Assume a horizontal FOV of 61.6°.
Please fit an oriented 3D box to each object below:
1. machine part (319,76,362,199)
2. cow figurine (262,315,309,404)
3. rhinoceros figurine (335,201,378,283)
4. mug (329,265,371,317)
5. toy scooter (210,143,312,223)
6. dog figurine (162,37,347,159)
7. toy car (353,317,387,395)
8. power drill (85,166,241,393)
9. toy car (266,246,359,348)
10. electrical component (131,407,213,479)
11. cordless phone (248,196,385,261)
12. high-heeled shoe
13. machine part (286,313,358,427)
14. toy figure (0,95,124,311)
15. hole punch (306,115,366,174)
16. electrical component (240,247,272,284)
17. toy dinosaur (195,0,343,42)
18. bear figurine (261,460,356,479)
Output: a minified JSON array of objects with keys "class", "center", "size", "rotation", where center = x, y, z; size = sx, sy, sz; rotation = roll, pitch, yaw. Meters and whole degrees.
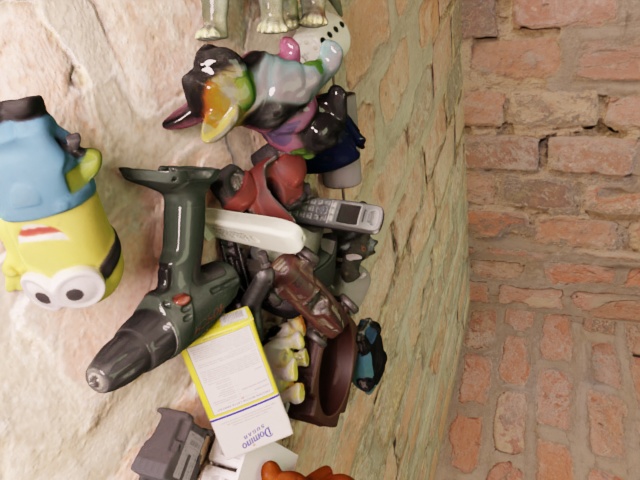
[{"class":"machine part","center":[0.035,-0.185,0.997],"size":[0.079,0.079,0.242],"rotation":[-47,137,-56]},{"class":"cow figurine","center":[-0.068,0.176,0.822],"size":[0.167,0.098,0.068],"rotation":[-83,161,-62]},{"class":"rhinoceros figurine","center":[0.061,0.003,1.051],"size":[0.190,0.112,0.073],"rotation":[-74,158,-44]},{"class":"mug","center":[0.045,0.098,1.069],"size":[0.109,0.081,0.107],"rotation":[49,36,-23]},{"class":"toy scooter","center":[-0.063,-0.063,0.748],"size":[0.135,0.075,0.184],"rotation":[54,39,-8]},{"class":"dog figurine","center":[-0.074,-0.154,0.649],"size":[0.219,0.109,0.191],"rotation":[-38,139,-32]},{"class":"toy car","center":[0.078,0.243,1.145],"size":[0.109,0.103,0.161],"rotation":[-51,135,-50]},{"class":"power drill","center":[-0.160,0.024,0.568],"size":[0.232,0.086,0.207],"rotation":[-27,115,-65]},{"class":"toy car","center":[-0.008,0.088,0.772],"size":[0.089,0.053,0.202],"rotation":[-47,133,-10]},{"class":"electrical component","center":[-0.176,0.260,0.615],"size":[0.074,0.048,0.119],"rotation":[67,33,-46]},{"class":"cordless phone","center":[-0.002,-0.002,0.805],"size":[0.088,0.184,0.146],"rotation":[67,34,-55]},{"class":"high-heeled shoe","center":[-0.041,0.044,0.913],"size":[0.249,0.145,0.086],"rotation":[-103,-162,-59]},{"class":"machine part","center":[-0.006,0.222,0.964],"size":[0.201,0.087,0.201],"rotation":[51,47,-57]},{"class":"toy figure","center":[-0.212,-0.026,0.434],"size":[0.089,0.082,0.179],"rotation":[-46,133,-54]},{"class":"hole punch","center":[0.003,-0.160,0.888],"size":[0.142,0.116,0.092],"rotation":[42,64,-62]},{"class":"electrical component","center":[-0.087,0.049,0.764],"size":[0.021,0.063,0.093],"rotation":[-63,150,-42]},{"class":"toy dinosaur","center":[-0.067,-0.356,0.668],"size":[0.405,0.131,0.192],"rotation":[-51,140,-58]},{"class":"bear figurine","center":[-0.024,0.399,0.786],"size":[0.195,0.120,0.132],"rotation":[20,119,-41]}]
